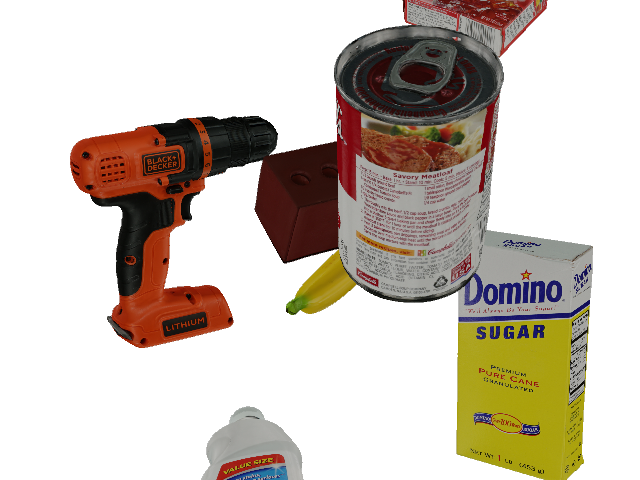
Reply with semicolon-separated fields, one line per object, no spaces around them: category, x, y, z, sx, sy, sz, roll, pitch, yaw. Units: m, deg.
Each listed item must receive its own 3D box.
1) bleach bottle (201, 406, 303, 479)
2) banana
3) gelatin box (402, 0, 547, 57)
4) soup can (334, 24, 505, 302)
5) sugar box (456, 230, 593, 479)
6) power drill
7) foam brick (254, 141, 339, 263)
bleach bottle;-0.058;0.211;0.792;0.102;0.068;0.251;-4;28;-4
banana;0.045;0.008;1.007;0.197;0.037;0.070;-43;4;-8
gelatin box;0.119;-0.184;0.820;0.089;0.030;0.073;27;55;26
soup can;0.041;-0.031;0.460;0.068;0.102;0.068;-1;43;1
sugar box;0.151;0.086;0.801;0.093;0.176;0.048;9;21;34
power drill;-0.118;-0.012;0.918;0.184;0.188;0.057;-12;21;-28
foam brick;0.003;-0.028;0.700;0.078;0.053;0.051;-15;-38;-24
